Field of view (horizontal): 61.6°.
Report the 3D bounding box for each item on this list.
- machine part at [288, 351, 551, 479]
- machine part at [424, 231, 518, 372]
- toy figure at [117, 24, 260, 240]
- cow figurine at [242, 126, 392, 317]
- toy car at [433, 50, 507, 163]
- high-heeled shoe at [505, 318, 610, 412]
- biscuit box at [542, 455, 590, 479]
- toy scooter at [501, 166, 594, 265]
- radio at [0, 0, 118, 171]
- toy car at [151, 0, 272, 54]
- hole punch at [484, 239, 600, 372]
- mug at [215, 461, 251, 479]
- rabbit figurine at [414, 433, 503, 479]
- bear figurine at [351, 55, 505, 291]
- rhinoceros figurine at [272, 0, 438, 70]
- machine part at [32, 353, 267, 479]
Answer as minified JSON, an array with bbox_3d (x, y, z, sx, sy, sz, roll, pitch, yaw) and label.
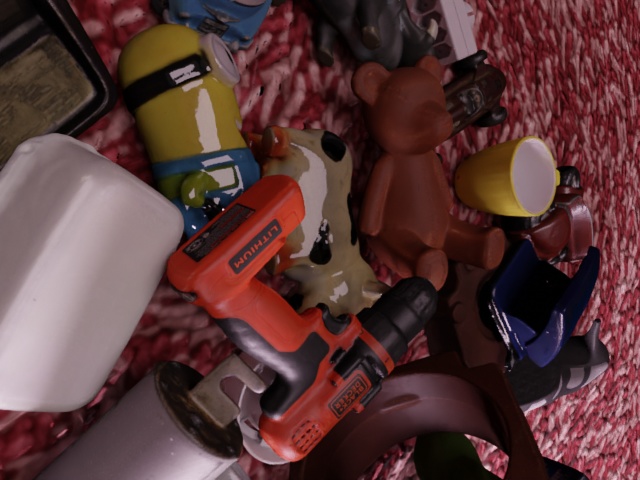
[{"bbox_3d":[0.079,0.198,0.440,0.202,0.201,0.087,-19,115,10],"label":"machine part"},{"bbox_3d":[0.191,0.073,0.634,0.179,0.056,0.179,0,90,-38],"label":"machine part"},{"bbox_3d":[-0.096,-0.071,0.410,0.089,0.082,0.180,-14,100,-36],"label":"toy figure"},{"bbox_3d":[-0.001,-0.001,0.480,0.127,0.086,0.194,-5,92,-30],"label":"cow figurine"},{"bbox_3d":[0.149,-0.147,0.609,0.202,0.053,0.089,-35,112,-32],"label":"toy car"},{"bbox_3d":[0.293,0.190,0.719,0.249,0.086,0.145,-25,137,-16],"label":"high-heeled shoe"},{"bbox_3d":[0.147,0.267,0.432,0.203,0.059,0.062,-34,97,-20],"label":"biscuit box"},{"bbox_3d":[0.311,-0.010,0.714,0.184,0.075,0.135,-31,108,-37],"label":"toy scooter"},{"bbox_3d":[-0.232,-0.069,0.278,0.229,0.073,0.131,-51,152,-26],"label":"radio"},{"bbox_3d":[-0.070,-0.238,0.417,0.109,0.103,0.161,11,81,-35],"label":"toy car"},{"bbox_3d":[0.259,0.071,0.599,0.142,0.092,0.115,-47,122,-32],"label":"hole punch"},{"bbox_3d":[-0.101,0.205,0.392,0.107,0.110,0.080,-40,118,-15],"label":"mug"},{"bbox_3d":[0.119,0.263,0.537,0.121,0.159,0.170,36,54,-20],"label":"rabbit figurine"},{"bbox_3d":[0.099,-0.069,0.508,0.120,0.132,0.195,-13,116,-32],"label":"bear figurine"},{"bbox_3d":[0.036,-0.225,0.518,0.190,0.073,0.112,36,58,-29],"label":"rhinoceros figurine"},{"bbox_3d":[-0.134,0.158,0.336,0.243,0.079,0.079,-43,118,5],"label":"machine part"}]
